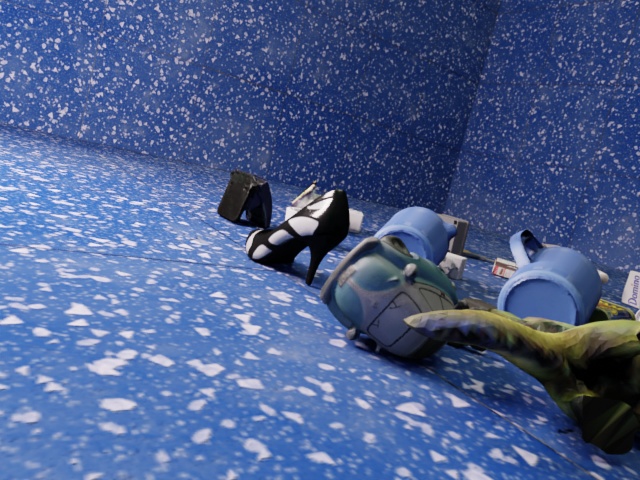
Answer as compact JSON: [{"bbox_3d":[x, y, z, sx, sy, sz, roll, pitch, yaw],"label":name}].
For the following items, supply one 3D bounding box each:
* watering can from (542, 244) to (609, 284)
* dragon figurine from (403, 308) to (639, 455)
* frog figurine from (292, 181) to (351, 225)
[{"bbox_3d":[0.671,0.060,1.520,0.224,0.103,0.351,11,11,-18],"label":"watering can"},{"bbox_3d":[0.250,0.115,0.522,0.410,0.122,0.242,19,-3,-6],"label":"dragon figurine"},{"bbox_3d":[0.004,-0.071,1.408,0.159,0.123,0.137,49,-6,-6],"label":"frog figurine"}]
